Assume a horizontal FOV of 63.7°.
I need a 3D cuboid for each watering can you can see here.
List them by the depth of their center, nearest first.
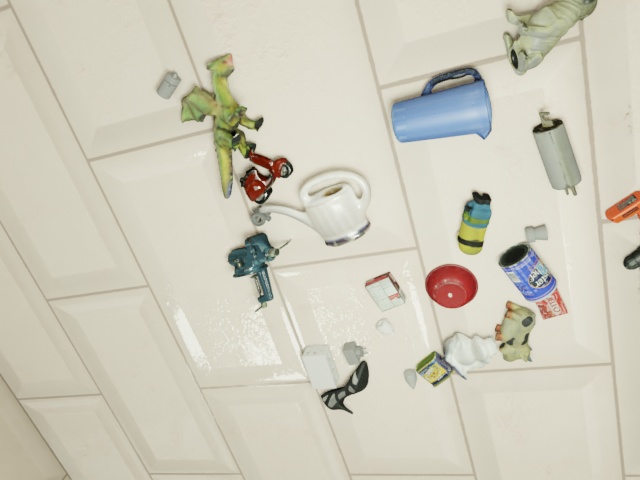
[{"bbox_3d":[0.005,-0.077,1.536,0.345,0.106,0.221,-20,111,23],"label":"watering can"}]

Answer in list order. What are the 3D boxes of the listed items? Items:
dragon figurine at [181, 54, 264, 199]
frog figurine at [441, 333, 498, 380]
[{"bbox_3d":[-0.307,-0.338,1.508,0.244,0.124,0.402,34,120,16],"label":"dragon figurine"},{"bbox_3d":[0.476,0.349,1.637,0.158,0.123,0.138,-43,87,13],"label":"frog figurine"}]
